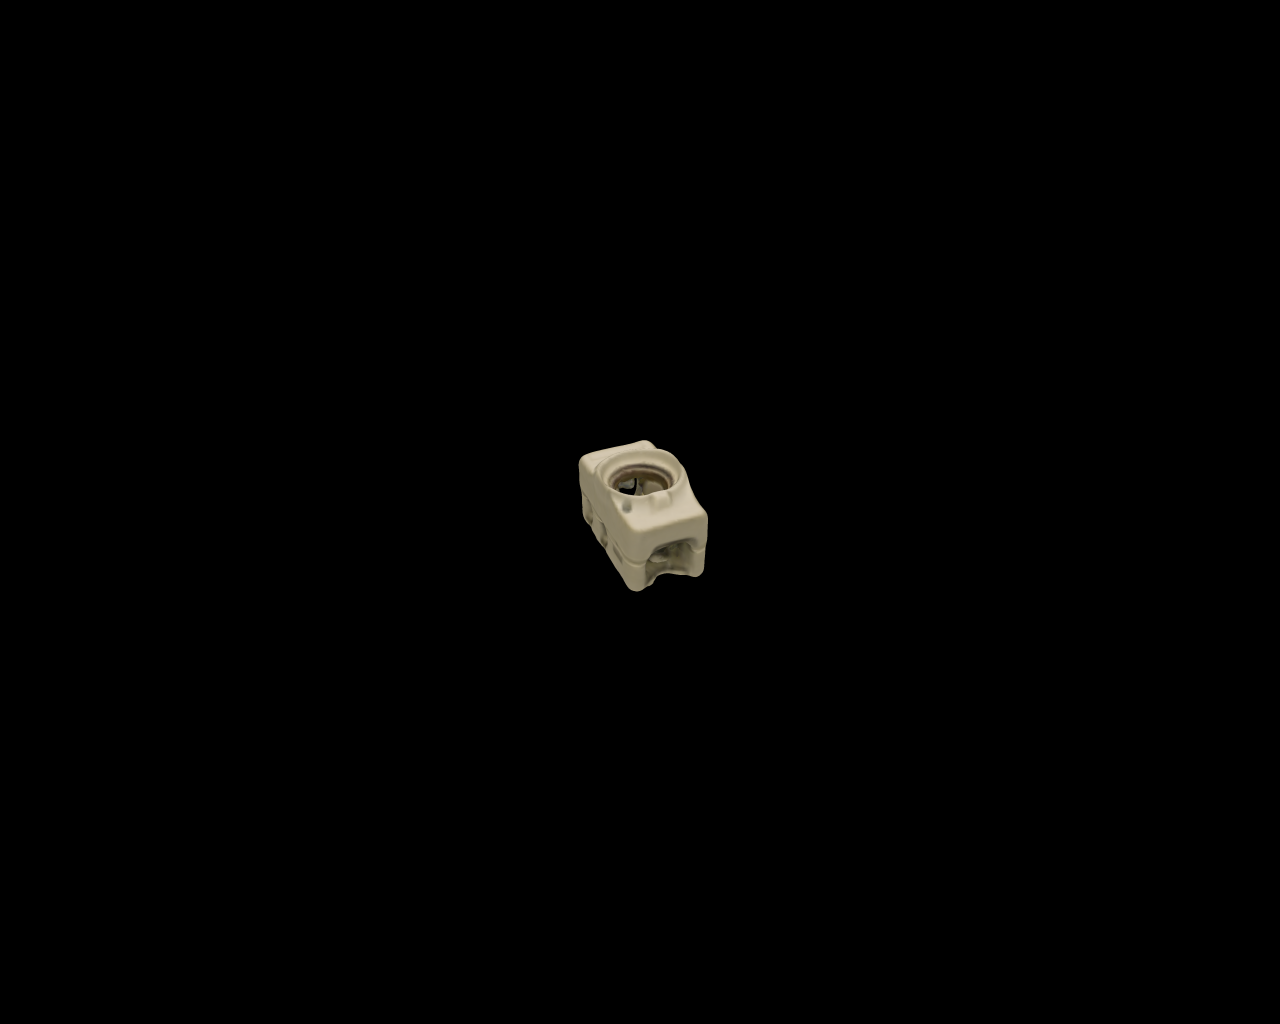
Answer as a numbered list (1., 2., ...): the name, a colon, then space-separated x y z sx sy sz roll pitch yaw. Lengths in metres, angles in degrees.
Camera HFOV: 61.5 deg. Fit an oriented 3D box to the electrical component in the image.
1. electrical component: 0.001 -0.003 0.650 0.050 0.055 0.090 -13 38 -18
